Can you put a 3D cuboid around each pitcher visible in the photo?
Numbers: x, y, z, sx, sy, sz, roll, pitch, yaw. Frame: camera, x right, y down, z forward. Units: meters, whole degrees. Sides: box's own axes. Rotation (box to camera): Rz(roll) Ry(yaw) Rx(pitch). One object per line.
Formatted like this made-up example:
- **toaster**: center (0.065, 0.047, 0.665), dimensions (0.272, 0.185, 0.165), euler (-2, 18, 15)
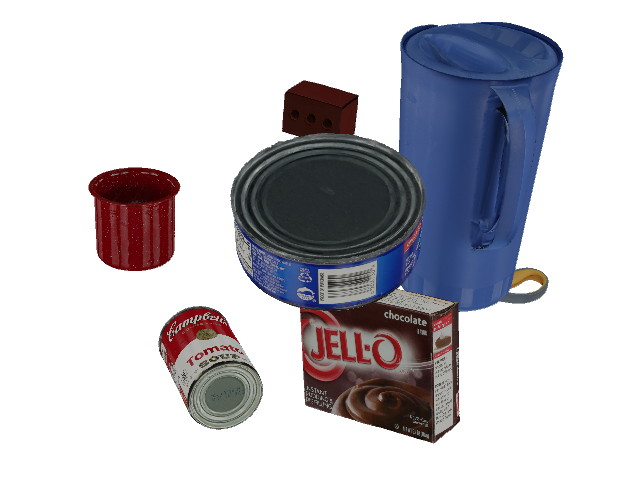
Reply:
- **pitcher**: center (0.130, -0.056, 0.927), dimensions (0.145, 0.243, 0.149), euler (19, 36, 25)

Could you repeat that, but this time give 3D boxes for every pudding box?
- **pudding box**: center (0.039, 0.077, 0.722), dimensions (0.114, 0.090, 0.039), euler (9, 20, 36)

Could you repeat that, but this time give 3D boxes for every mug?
- **mug**: center (-0.195, -0.026, 1.122), dimensions (0.093, 0.081, 0.117), euler (-1, 28, -9)

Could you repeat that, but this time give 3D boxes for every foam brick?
- **foam brick**: center (-0.001, -0.152, 1.278), dimensions (0.078, 0.053, 0.051), euler (18, 32, 21)

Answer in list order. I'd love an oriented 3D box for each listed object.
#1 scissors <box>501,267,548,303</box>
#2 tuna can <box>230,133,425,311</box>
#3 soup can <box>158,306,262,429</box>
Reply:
- **scissors**: center (0.157, 0.050, 1.151), dimensions (0.201, 0.016, 0.096), euler (-10, 40, -29)
- **tuna can**: center (0.004, -0.009, 0.479), dimensions (0.086, 0.034, 0.086), euler (-1, 43, 0)
- **soup can**: center (-0.097, 0.111, 0.935), dimensions (0.068, 0.068, 0.102), euler (0, 24, -23)
